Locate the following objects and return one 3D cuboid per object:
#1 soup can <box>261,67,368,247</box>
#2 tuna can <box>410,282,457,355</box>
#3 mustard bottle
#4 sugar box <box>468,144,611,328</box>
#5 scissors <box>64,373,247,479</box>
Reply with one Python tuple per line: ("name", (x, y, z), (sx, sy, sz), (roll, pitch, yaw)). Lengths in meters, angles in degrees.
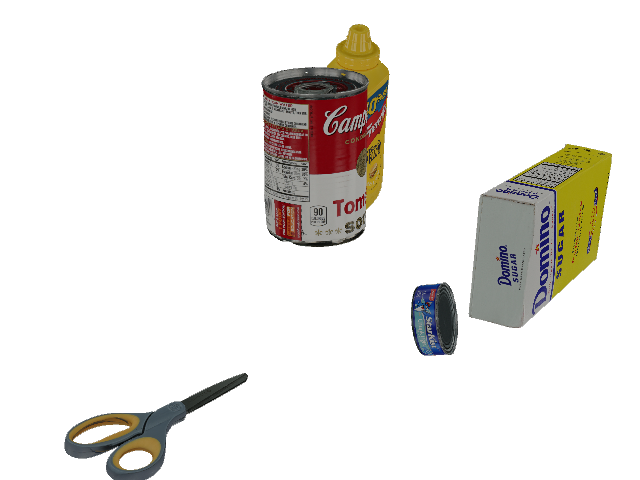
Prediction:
("soup can", (-0.003, -0.055, 0.693), (0.068, 0.102, 0.068), (0, 23, 0))
("tuna can", (0.135, 0.094, 1.265), (0.034, 0.086, 0.086), (-6, -2, 22))
("mustard bottle", (0.032, -0.120, 1.037), (0.058, 0.192, 0.096), (21, 42, 22))
("sugar box", (0.166, -0.007, 0.789), (0.048, 0.093, 0.175), (12, 22, 26))
("scissors", (-0.129, 0.168, 0.965), (0.201, 0.016, 0.096), (-11, 33, -33))
